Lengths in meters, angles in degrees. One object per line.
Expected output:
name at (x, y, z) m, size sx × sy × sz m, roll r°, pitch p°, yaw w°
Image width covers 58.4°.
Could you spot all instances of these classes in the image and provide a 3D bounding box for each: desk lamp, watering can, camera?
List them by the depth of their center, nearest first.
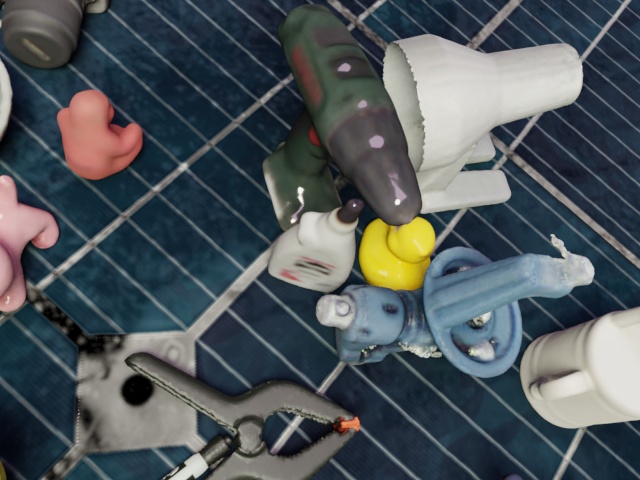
watering can at (0.292, 0.115, 0.542) m, size 0.173 × 0.194 × 0.101 m, roll -36°, pitch 82°, yaw -25°
camera at (-0.289, -0.251, 0.567) m, size 0.143 × 0.100 × 0.137 m, roll 5°, pitch 68°, yaw -15°
desk lamp at (0.144, -0.117, 0.580) m, size 0.204 × 0.213 × 0.118 m, roll -9°, pitch 71°, yaw -19°

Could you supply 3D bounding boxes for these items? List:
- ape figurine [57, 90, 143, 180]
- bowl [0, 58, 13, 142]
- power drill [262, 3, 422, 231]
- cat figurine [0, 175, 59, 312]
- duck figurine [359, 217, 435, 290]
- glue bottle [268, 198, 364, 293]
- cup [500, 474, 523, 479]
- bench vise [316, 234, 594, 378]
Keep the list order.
ape figurine at (-0.211, -0.105, 0.537) m, size 0.078 × 0.092 × 0.076 m, roll 31°, pitch 64°, yaw -3°
bowl at (-0.357, -0.110, 0.505) m, size 0.168 × 0.074 × 0.167 m, roll 6°, pitch 67°, yaw -14°
power drill at (0.009, -0.085, 0.530) m, size 0.076 × 0.208 × 0.229 m, roll -13°, pitch 73°, yaw -20°
cat figurine at (-0.270, 0.008, 0.460) m, size 0.067 × 0.117 × 0.128 m, roll 17°, pitch 65°, yaw -9°
duck figurine at (0.088, 0.013, 0.582) m, size 0.078 × 0.086 × 0.104 m, roll -6°, pitch 71°, yaw -18°
glue bottle at (0.005, 0.002, 0.513) m, size 0.078 × 0.173 × 0.037 m, roll 14°, pitch 66°, yaw -10°
cup at (0.169, 0.266, 0.501) m, size 0.092 × 0.095 × 0.117 m, roll -12°, pitch 73°, yaw -20°
bench vise at (0.112, 0.067, 0.493) m, size 0.208 × 0.219 × 0.121 m, roll -15°, pitch 74°, yaw -21°
